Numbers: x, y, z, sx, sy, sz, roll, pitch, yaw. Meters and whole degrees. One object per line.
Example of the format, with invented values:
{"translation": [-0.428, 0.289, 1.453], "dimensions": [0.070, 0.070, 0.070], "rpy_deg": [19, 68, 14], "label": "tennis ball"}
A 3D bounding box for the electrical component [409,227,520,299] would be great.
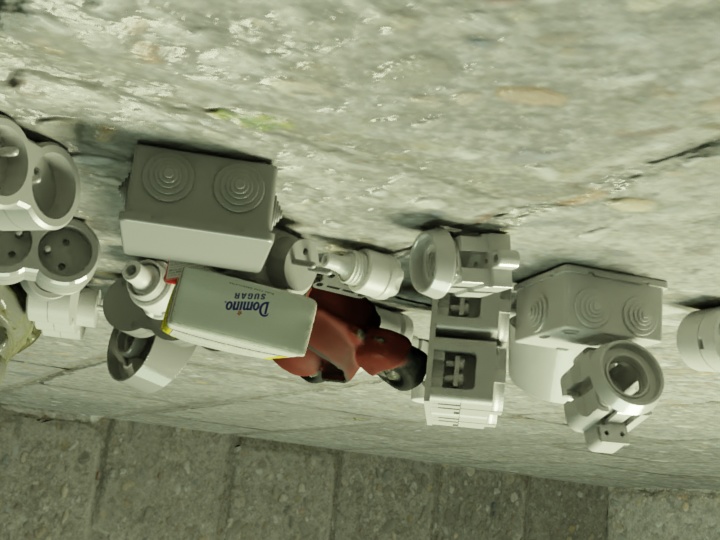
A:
{"translation": [0.067, -0.004, 0.727], "dimensions": [0.055, 0.048, 0.066], "rpy_deg": [3, 169, -23], "label": "electrical component"}

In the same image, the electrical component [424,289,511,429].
{"translation": [0.089, 0.071, 0.900], "dimensions": [0.060, 0.105, 0.186], "rpy_deg": [5, 167, 6], "label": "electrical component"}

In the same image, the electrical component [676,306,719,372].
{"translation": [0.288, 0.056, 0.862], "dimensions": [0.055, 0.055, 0.047], "rpy_deg": [12, 169, -23], "label": "electrical component"}

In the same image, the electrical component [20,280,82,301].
{"translation": [-0.255, 0.002, 0.894], "dimensions": [0.045, 0.045, 0.055], "rpy_deg": [15, 165, -32], "label": "electrical component"}

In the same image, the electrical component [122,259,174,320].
{"translation": [-0.176, 0.011, 0.905], "dimensions": [0.048, 0.048, 0.062], "rpy_deg": [0, 159, 23], "label": "electrical component"}

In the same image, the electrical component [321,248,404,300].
{"translation": [0.000, 0.000, 0.796], "dimensions": [0.061, 0.035, 0.035], "rpy_deg": [17, 163, -30], "label": "electrical component"}

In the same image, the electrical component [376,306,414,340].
{"translation": [0.021, 0.055, 1.009], "dimensions": [0.046, 0.040, 0.040], "rpy_deg": [23, 159, -36], "label": "electrical component"}

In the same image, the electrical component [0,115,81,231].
{"translation": [-0.229, -0.060, 0.604], "dimensions": [0.074, 0.052, 0.138], "rpy_deg": [0, 166, 24], "label": "electrical component"}

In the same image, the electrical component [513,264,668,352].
{"translation": [0.175, 0.034, 0.827], "dimensions": [0.100, 0.048, 0.100], "rpy_deg": [9, 166, -17], "label": "electrical component"}

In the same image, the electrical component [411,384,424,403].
{"translation": [0.089, 0.137, 1.308], "dimensions": [0.055, 0.047, 0.055], "rpy_deg": [5, 167, 1], "label": "electrical component"}

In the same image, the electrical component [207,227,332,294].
{"translation": [-0.056, -0.006, 0.760], "dimensions": [0.079, 0.043, 0.077], "rpy_deg": [9, 171, 37], "label": "electrical component"}

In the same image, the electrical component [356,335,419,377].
{"translation": [0.011, 0.077, 1.068], "dimensions": [0.057, 0.058, 0.078], "rpy_deg": [12, 166, -34], "label": "electrical component"}

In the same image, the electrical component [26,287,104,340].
{"translation": [-0.268, 0.035, 1.023], "dimensions": [0.074, 0.052, 0.138], "rpy_deg": [8, 167, -6], "label": "electrical component"}

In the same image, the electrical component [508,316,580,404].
{"translation": [0.175, 0.071, 0.928], "dimensions": [0.099, 0.064, 0.099], "rpy_deg": [3, -155, -1], "label": "electrical component"}

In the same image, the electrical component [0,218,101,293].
{"translation": [-0.270, -0.014, 0.815], "dimensions": [0.138, 0.052, 0.074], "rpy_deg": [10, 166, -17], "label": "electrical component"}

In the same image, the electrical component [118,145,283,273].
{"translation": [-0.097, -0.036, 0.653], "dimensions": [0.100, 0.048, 0.099], "rpy_deg": [8, 167, -9], "label": "electrical component"}

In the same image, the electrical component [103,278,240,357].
{"translation": [-0.168, 0.039, 0.969], "dimensions": [0.138, 0.052, 0.073], "rpy_deg": [11, 169, 12], "label": "electrical component"}

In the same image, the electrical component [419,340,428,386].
{"translation": [0.072, 0.104, 1.182], "dimensions": [0.055, 0.048, 0.066], "rpy_deg": [24, 159, -33], "label": "electrical component"}

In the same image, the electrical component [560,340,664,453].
{"translation": [0.186, 0.087, 0.788], "dimensions": [0.058, 0.078, 0.057], "rpy_deg": [8, 147, -16], "label": "electrical component"}

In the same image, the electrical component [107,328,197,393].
{"translation": [-0.206, 0.074, 1.073], "dimensions": [0.064, 0.099, 0.099], "rpy_deg": [25, 158, -38], "label": "electrical component"}
